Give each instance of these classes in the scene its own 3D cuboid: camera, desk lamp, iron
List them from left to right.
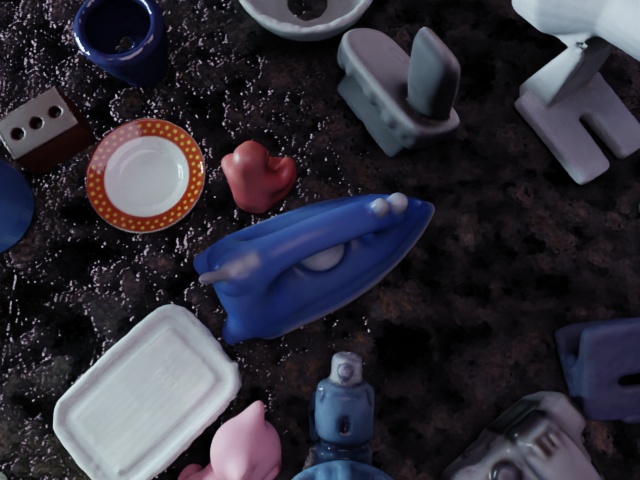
[{"bbox_3d":[0.005,0.002,0.548,0.258,0.141,0.118,-25,78,-5],"label":"iron"},{"bbox_3d":[0.206,0.229,0.518,0.143,0.101,0.136,-38,80,-8],"label":"camera"},{"bbox_3d":[0.272,-0.189,0.553,0.118,0.213,0.203,-33,79,-7],"label":"desk lamp"}]

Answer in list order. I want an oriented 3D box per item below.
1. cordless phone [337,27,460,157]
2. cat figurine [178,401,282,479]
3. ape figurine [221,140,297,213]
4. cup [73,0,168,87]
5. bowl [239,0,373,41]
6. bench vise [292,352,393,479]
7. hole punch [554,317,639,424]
[{"bbox_3d":[0.083,-0.174,0.565,0.094,0.185,0.147,-39,80,-8],"label":"cordless phone"},{"bbox_3d":[-0.080,0.206,0.514,0.067,0.118,0.128,44,81,9],"label":"cat figurine"},{"bbox_3d":[-0.067,-0.072,0.589,0.077,0.092,0.076,24,79,6],"label":"ape figurine"},{"bbox_3d":[-0.204,-0.221,0.621,0.091,0.095,0.118,-4,77,-1],"label":"cup"},{"bbox_3d":[-0.015,-0.289,0.647,0.167,0.075,0.167,0,77,0],"label":"bowl"},{"bbox_3d":[0.008,0.202,0.463,0.121,0.220,0.207,-16,78,-3],"label":"bench vise"},{"bbox_3d":[0.296,0.123,0.547,0.108,0.091,0.101,-8,77,-2],"label":"hole punch"}]
